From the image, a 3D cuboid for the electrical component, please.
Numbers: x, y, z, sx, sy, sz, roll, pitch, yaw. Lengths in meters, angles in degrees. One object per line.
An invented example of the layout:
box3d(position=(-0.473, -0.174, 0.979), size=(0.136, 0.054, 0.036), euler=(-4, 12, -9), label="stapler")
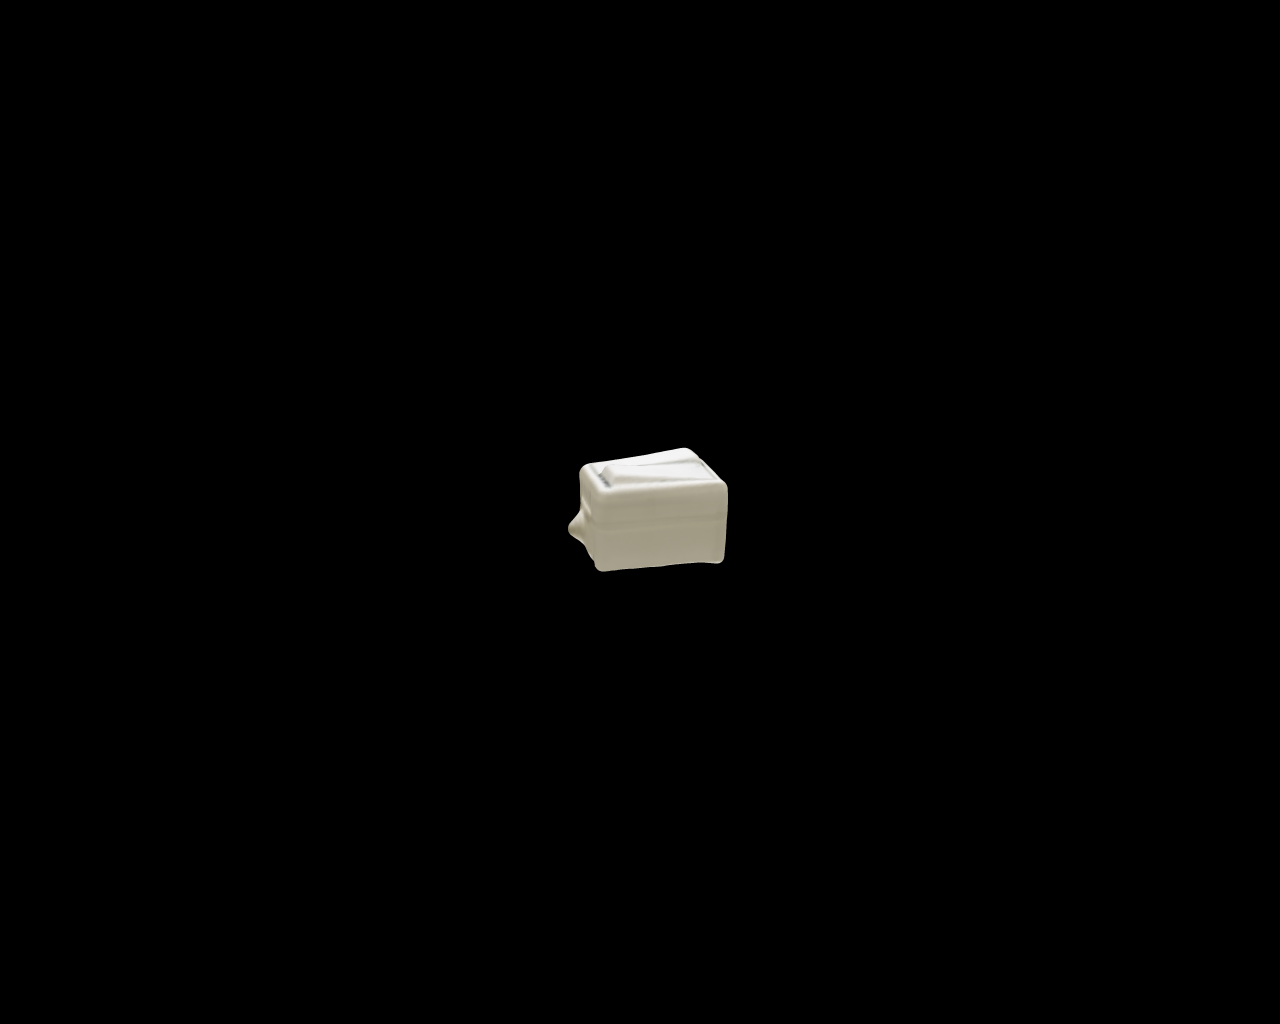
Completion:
box3d(position=(0.001, -0.003, 0.650), size=(0.096, 0.061, 0.062), euler=(-4, 20, -12), label="electrical component")
